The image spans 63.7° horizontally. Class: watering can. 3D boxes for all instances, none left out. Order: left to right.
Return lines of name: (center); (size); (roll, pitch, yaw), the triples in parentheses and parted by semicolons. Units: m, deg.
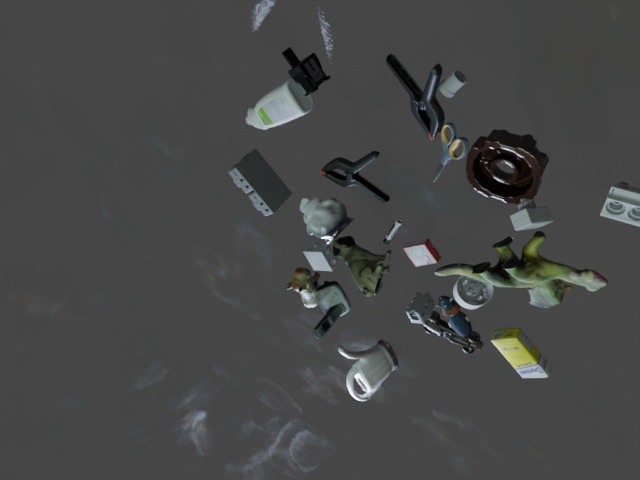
watering can: (0.181, 0.455, 1.907); (0.105, 0.227, 0.340); (29, 147, 45)

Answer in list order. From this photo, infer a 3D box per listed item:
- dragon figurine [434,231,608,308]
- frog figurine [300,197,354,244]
dragon figurine: (0.516, 0.108, 1.317); (0.240, 0.124, 0.406); (43, 147, -20)
frog figurine: (0.005, -0.079, 1.568); (0.160, 0.124, 0.135); (44, 113, 9)
